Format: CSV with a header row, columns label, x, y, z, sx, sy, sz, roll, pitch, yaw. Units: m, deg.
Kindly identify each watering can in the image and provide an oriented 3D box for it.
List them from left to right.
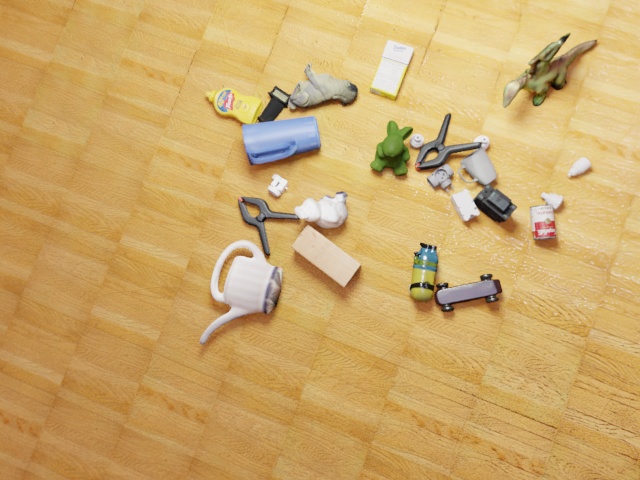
label,x,y,z,sx,sy,sz,roll,pitch,yaw
watering can,-0.242,0.178,1.616,0.224,0.103,0.349,14,85,6

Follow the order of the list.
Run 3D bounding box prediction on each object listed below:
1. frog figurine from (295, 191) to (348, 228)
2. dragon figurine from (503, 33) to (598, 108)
label,x,y,z,sx,sy,sz,roll,pitch,yaw
frog figurine,0.005,-0.080,1.595,0.138,0.162,0.120,12,119,39
dragon figurine,0.700,-0.531,1.553,0.410,0.241,0.123,-40,78,2
